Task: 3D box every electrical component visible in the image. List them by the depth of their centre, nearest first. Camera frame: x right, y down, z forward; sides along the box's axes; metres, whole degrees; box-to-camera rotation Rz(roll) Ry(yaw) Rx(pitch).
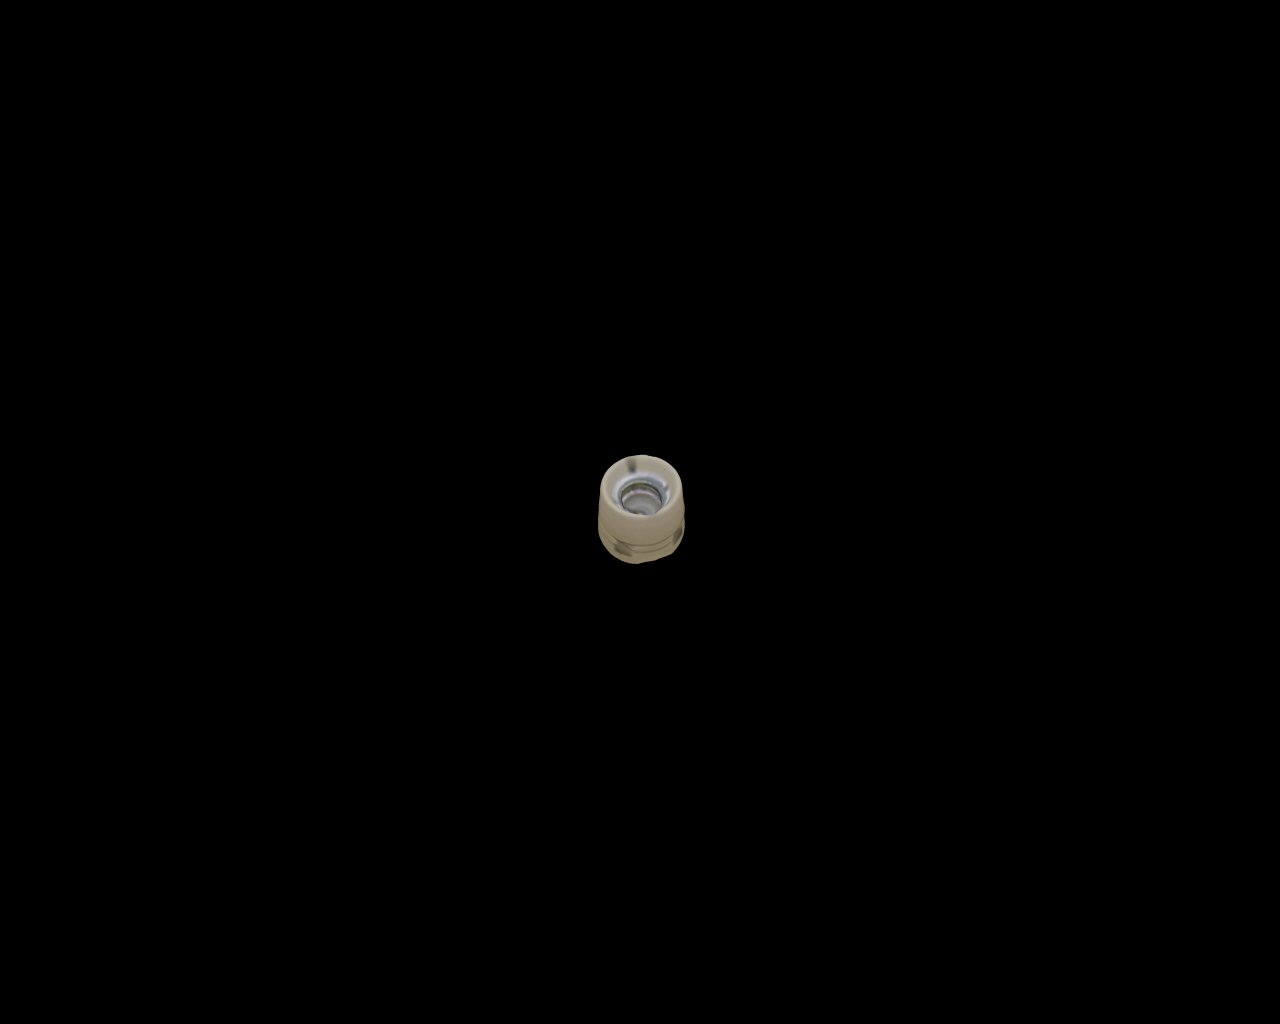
[{"bbox_3d":[0.001,-0.003,0.650,0.055,0.055,0.047,0,-36,0],"label":"electrical component"}]
